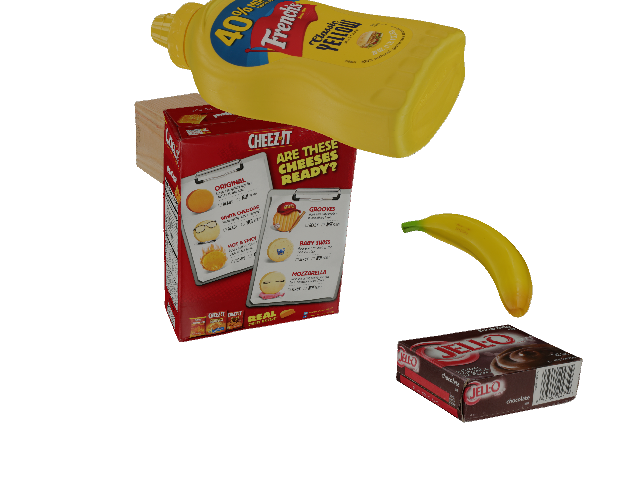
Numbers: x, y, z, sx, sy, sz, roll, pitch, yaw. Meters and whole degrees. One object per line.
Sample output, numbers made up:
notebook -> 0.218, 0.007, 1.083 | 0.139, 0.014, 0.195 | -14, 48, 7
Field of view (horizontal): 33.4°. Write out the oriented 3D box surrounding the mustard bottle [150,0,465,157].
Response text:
mustard bottle -> -0.018, -0.107, 0.632 | 0.192, 0.058, 0.096 | 17, 48, 24

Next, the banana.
banana -> 0.166, 0.017, 1.101 | 0.069, 0.037, 0.198 | -35, 39, -13

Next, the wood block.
wood block -> -0.136, -0.104, 1.275 | 0.090, 0.090, 0.206 | -13, 28, -32

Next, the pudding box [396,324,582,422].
pudding box -> 0.128, 0.099, 0.819 | 0.113, 0.039, 0.090 | -3, 16, -29

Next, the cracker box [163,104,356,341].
cracker box -> -0.060, -0.022, 0.979 | 0.164, 0.214, 0.072 | -9, 35, -20
